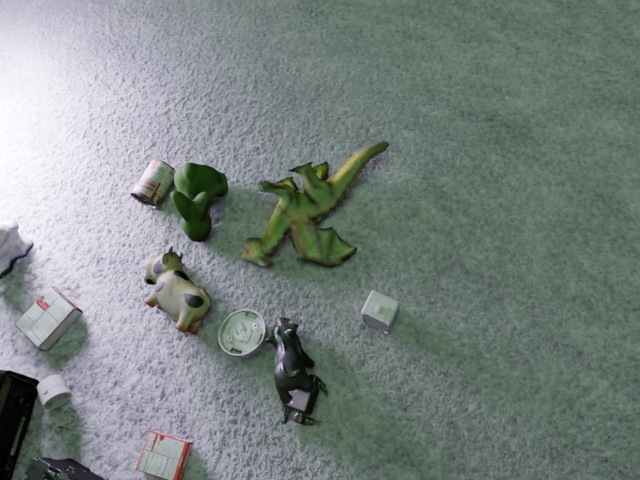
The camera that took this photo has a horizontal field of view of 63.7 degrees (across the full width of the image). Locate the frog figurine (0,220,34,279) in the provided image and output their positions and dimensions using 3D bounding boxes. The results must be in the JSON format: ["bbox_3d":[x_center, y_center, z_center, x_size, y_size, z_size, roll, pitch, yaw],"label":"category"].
[{"bbox_3d":[-0.757,0.002,1.172,0.138,0.156,0.124,-31,65,-7],"label":"frog figurine"}]

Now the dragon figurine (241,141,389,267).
[{"bbox_3d":[0.004,-0.059,1.165,0.410,0.121,0.244,-21,82,-1],"label":"dragon figurine"}]
